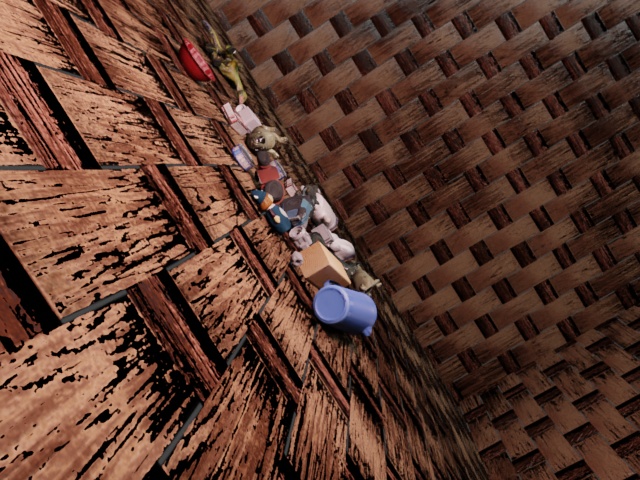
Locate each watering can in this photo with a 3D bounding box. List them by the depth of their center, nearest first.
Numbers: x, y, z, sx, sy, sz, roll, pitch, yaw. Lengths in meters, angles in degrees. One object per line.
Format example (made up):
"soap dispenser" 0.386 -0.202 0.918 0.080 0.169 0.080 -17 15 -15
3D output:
"watering can" 0.007 -0.116 2.304 0.220 0.104 0.354 52 2 -41

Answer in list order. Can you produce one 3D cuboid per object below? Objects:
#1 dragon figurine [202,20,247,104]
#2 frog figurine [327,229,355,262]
"dragon figurine" -0.437 -0.806 2.395 0.238 0.122 0.416 88 -23 -69
"frog figurine" 0.079 0.022 2.239 0.138 0.121 0.160 -13 82 -62
